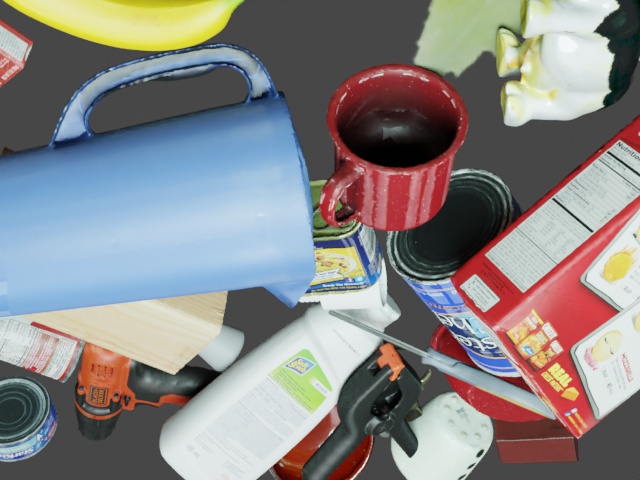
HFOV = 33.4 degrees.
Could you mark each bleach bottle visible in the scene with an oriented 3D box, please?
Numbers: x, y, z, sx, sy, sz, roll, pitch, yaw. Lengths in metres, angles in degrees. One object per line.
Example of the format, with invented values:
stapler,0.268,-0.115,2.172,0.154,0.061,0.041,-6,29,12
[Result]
bleach bottle,-0.026,0.135,0.966,0.251,0.068,0.102,-39,113,17

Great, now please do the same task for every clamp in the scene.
clamp,0.039,0.162,0.959,0.120,0.039,0.171,-23,139,-21

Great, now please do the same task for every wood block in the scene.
wood block,-0.184,0.021,0.868,0.205,0.090,0.090,25,138,-22

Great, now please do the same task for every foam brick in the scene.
foam brick,0.213,0.187,1.054,0.078,0.053,0.051,-4,141,15

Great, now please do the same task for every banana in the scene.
banana,-0.143,-0.158,0.679,0.197,0.037,0.070,10,123,-7

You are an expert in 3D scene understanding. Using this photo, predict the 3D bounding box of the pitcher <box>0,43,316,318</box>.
pitcher,-0.128,-0.028,0.729,0.242,0.149,0.145,-9,148,-3

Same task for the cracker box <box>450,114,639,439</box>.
cracker box,0.215,0.017,0.742,0.214,0.072,0.164,-41,131,2

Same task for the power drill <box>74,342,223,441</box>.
power drill,-0.154,0.164,1.076,0.187,0.057,0.185,12,142,-7

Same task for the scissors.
scissors,0.107,0.105,0.904,0.202,0.016,0.096,23,175,20

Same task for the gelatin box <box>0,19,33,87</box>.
gelatin box,-0.255,-0.127,0.736,0.089,0.030,0.073,-28,131,36

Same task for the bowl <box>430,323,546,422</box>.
bowl,0.181,0.120,0.972,0.162,0.055,0.162,4,142,3

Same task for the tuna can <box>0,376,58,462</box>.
tuna can,-0.317,0.183,1.103,0.086,0.086,0.034,4,141,4

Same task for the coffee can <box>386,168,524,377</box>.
coffee can,0.128,0.027,0.820,0.103,0.102,0.140,-17,137,27

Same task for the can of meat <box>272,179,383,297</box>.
can of meat,-0.005,0.001,0.845,0.102,0.057,0.084,-5,143,15

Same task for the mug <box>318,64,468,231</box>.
mug,0.043,-0.052,0.728,0.093,0.117,0.081,36,154,21

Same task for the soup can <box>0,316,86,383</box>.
soup can,-0.271,0.083,0.980,0.102,0.068,0.069,23,139,-20
